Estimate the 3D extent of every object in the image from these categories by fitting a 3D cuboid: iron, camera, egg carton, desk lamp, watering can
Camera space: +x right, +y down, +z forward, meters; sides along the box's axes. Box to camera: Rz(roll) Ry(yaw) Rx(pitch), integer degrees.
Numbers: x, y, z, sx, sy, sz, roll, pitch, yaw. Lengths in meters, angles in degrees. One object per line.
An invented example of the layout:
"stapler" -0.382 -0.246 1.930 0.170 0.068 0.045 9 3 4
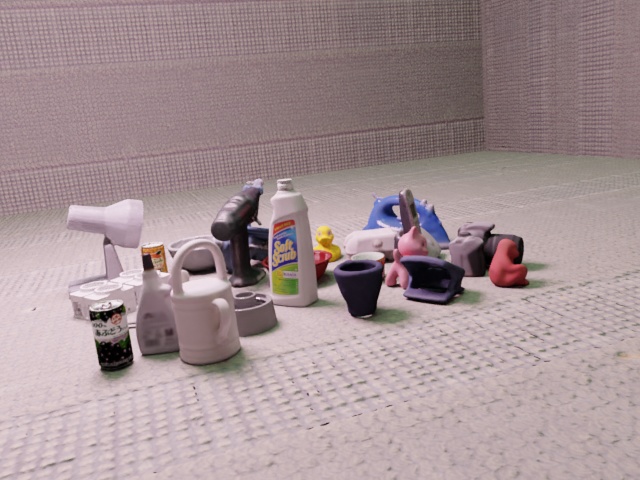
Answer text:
"iron" 0.235 -0.056 1.524 0.257 0.141 0.119 6 17 41
"camera" 0.366 0.015 1.251 0.136 0.101 0.143 2 15 31
"egg carton" 0.135 0.015 1.423 0.150 0.069 0.107 -6 13 -3
"desk lamp" -0.521 0.012 1.393 0.204 0.214 0.117 -11 14 -23
"watering can" -0.198 0.094 0.939 0.172 0.194 0.101 2 15 31

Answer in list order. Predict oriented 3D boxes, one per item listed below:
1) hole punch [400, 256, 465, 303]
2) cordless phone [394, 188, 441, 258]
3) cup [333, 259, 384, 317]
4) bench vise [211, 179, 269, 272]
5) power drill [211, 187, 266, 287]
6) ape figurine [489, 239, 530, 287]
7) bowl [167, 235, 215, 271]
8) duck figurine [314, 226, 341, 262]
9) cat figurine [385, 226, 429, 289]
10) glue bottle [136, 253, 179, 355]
"hole punch" 0.219 0.065 1.118 0.108 0.091 0.101 5 16 38
"cordless phone" 0.225 -0.035 1.340 0.094 0.185 0.148 0 14 22
"cup" 0.070 0.089 1.068 0.092 0.095 0.117 -9 13 -15
"bench vise" -0.178 -0.036 1.439 0.121 0.220 0.208 1 15 28
"power drill" -0.182 -0.007 1.340 0.075 0.208 0.230 -2 13 14
"ape figurine" 0.375 0.043 1.142 0.076 0.092 0.078 -4 13 5
"bowl" -0.311 0.038 1.500 0.167 0.075 0.167 -5 13 1
"duck figurine" 0.014 0.005 1.479 0.077 0.086 0.104 -5 13 2
"cat figurine" 0.189 0.030 1.222 0.067 0.118 0.128 4 16 36
"glue bottle" -0.278 0.106 0.967 0.078 0.173 0.037 -6 13 -1
